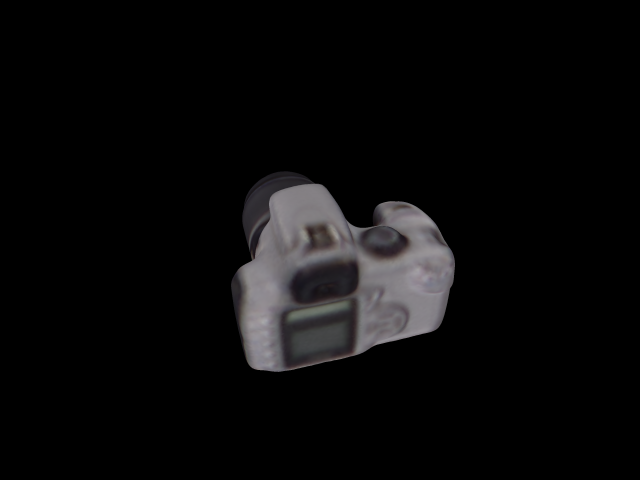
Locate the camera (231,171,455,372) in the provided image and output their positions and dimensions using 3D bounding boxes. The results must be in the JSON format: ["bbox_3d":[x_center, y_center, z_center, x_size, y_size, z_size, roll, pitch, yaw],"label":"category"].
[{"bbox_3d":[0.004,0.001,0.400,0.143,0.101,0.136,-11,43,-12],"label":"camera"}]
